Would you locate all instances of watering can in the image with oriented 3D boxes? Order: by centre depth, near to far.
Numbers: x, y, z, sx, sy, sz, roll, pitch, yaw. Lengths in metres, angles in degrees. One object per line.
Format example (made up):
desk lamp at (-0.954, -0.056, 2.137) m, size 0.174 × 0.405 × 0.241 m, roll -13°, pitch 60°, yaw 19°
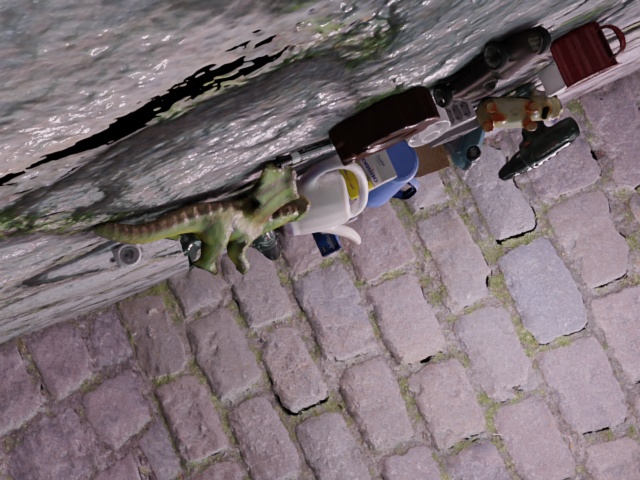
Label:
watering can at (0.004, -0.059, 1.178) m, size 0.225 × 0.106 × 0.340 m, roll -15°, pitch 146°, yaw -5°

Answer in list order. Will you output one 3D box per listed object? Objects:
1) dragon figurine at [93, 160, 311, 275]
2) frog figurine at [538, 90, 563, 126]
dragon figurine at (-0.147, -0.056, 0.875) m, size 0.240 × 0.124 × 0.409 m, roll -44°, pitch 158°, yaw 16°
frog figurine at (0.619, -0.379, 1.522) m, size 0.158 × 0.125 × 0.136 m, roll -13°, pitch 154°, yaw 41°
